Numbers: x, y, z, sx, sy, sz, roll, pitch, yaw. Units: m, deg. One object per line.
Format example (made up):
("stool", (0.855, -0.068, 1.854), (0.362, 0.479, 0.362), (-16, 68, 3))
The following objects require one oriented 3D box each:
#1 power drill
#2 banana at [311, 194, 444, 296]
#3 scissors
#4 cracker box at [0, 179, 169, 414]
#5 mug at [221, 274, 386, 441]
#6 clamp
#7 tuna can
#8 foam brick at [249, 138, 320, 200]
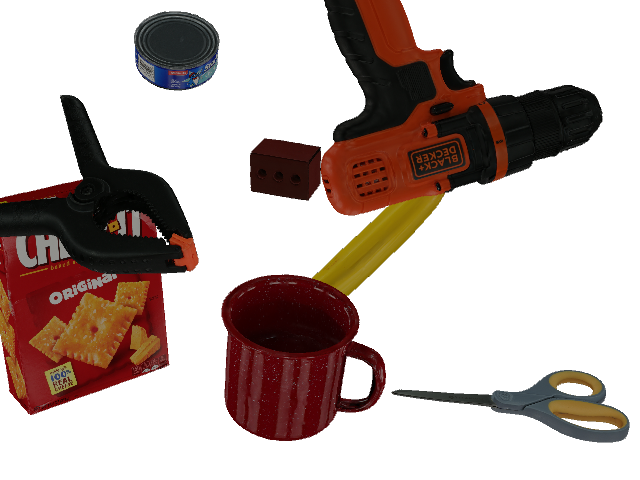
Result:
("power drill", (0.073, -0.123, 0.657), (0.184, 0.187, 0.057), (-17, 8, -10))
("banana", (0.046, 0.010, 1.008), (0.197, 0.037, 0.070), (-43, 4, -8))
("scissors", (0.168, 0.132, 0.934), (0.202, 0.016, 0.096), (13, 29, 9))
("cracker box", (-0.247, 0.052, 1.097), (0.163, 0.214, 0.072), (-16, 27, -31))
("mug", (-0.012, 0.085, 0.732), (0.117, 0.081, 0.093), (13, 33, 10))
("clamp", (-0.177, -0.037, 0.839), (0.210, 0.164, 0.036), (19, -33, 20))
("tuna can", (-0.147, -0.193, 1.088), (0.086, 0.086, 0.034), (0, -38, -8))
("foam brick", (-0.043, -0.088, 1.309), (0.078, 0.053, 0.051), (9, 30, 16))
